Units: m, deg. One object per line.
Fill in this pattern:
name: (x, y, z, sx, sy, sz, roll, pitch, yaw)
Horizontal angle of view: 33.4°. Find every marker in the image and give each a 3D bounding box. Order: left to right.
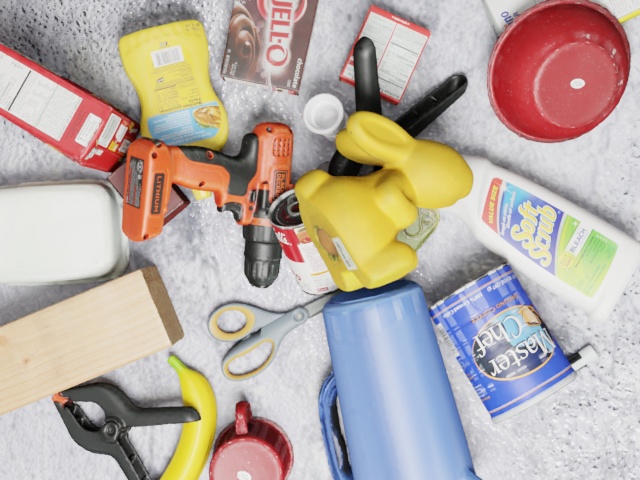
marker: (0.252, 0.156, 1.182, 0.121, 0.020, 0.020, -33, 90, 3)

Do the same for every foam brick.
foam brick: (-0.189, -0.054, 1.177, 0.051, 0.053, 0.078, -39, 89, 3)

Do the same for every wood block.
wood block: (-0.264, 0.108, 1.166, 0.206, 0.091, 0.090, -22, 91, 2)

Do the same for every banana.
banana: (-0.155, 0.231, 1.195, 0.070, 0.037, 0.198, 13, 91, 20)

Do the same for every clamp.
clamp: (-0.214, 0.202, 1.178, 0.171, 0.039, 0.120, 35, 92, 12)
clamp: (0.058, -0.110, 1.140, 0.164, 0.036, 0.210, 21, 102, -42)

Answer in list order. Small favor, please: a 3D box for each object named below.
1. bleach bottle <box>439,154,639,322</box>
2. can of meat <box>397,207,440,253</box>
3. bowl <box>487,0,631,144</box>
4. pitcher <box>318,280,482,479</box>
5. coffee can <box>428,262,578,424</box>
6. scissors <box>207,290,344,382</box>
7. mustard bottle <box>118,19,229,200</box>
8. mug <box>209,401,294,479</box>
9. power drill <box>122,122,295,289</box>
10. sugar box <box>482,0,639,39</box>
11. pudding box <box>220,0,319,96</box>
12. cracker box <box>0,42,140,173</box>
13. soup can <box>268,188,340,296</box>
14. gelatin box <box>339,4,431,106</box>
bleach bottle: (0.216, -0.014, 1.159, 0.251, 0.068, 0.102, 28, 93, 4)
can of meat: (0.080, -0.006, 1.152, 0.057, 0.084, 0.102, 39, 93, 1)
bowl: (0.261, -0.170, 1.124, 0.162, 0.055, 0.162, -3, 115, -8)
pitcher: (0.072, 0.172, 1.131, 0.149, 0.145, 0.243, -14, 95, -5)
coffee can: (0.192, 0.109, 1.132, 0.103, 0.103, 0.140, -31, 81, 3)
scissors: (-0.041, 0.075, 1.194, 0.202, 0.016, 0.096, -42, 90, 3)
mustard bottle: (-0.152, -0.138, 1.170, 0.096, 0.058, 0.191, -15, 91, -10)
mug: (-0.078, 0.235, 1.167, 0.093, 0.081, 0.117, -5, 92, 2)
power drill: (-0.114, -0.037, 1.132, 0.187, 0.057, 0.184, -1, 100, -35)
sugar box: (0.274, -0.259, 1.157, 0.176, 0.048, 0.093, -25, 91, 6)
pudding box: (-0.055, -0.223, 1.173, 0.090, 0.039, 0.113, 12, 92, 2)
cracker box: (-0.308, -0.153, 1.124, 0.213, 0.164, 0.072, 30, 90, 1)
soup can: (-0.008, 0.001, 1.142, 0.068, 0.068, 0.102, -20, 127, 3)
gelatin box: (0.071, -0.202, 1.174, 0.073, 0.030, 0.089, 24, 92, 0)
